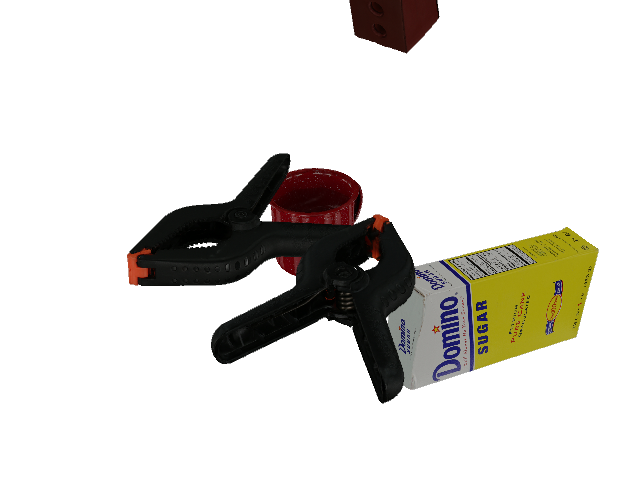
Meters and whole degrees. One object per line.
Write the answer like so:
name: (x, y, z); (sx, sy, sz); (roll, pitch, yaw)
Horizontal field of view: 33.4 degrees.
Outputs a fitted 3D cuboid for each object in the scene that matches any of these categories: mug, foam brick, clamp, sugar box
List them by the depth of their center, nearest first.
clamp: (0.022, 0.041, 0.684); (0.120, 0.039, 0.171); (22, 42, 21)
foam brick: (0.057, -0.196, 0.836); (0.053, 0.051, 0.078); (24, -30, 27)
sugar box: (0.137, 0.053, 0.856); (0.175, 0.093, 0.048); (-15, 36, -29)
clamp: (-0.066, -0.012, 0.880); (0.209, 0.036, 0.165); (-15, 37, -25)
mug: (0.001, -0.021, 1.082); (0.093, 0.081, 0.117); (23, 41, 34)
